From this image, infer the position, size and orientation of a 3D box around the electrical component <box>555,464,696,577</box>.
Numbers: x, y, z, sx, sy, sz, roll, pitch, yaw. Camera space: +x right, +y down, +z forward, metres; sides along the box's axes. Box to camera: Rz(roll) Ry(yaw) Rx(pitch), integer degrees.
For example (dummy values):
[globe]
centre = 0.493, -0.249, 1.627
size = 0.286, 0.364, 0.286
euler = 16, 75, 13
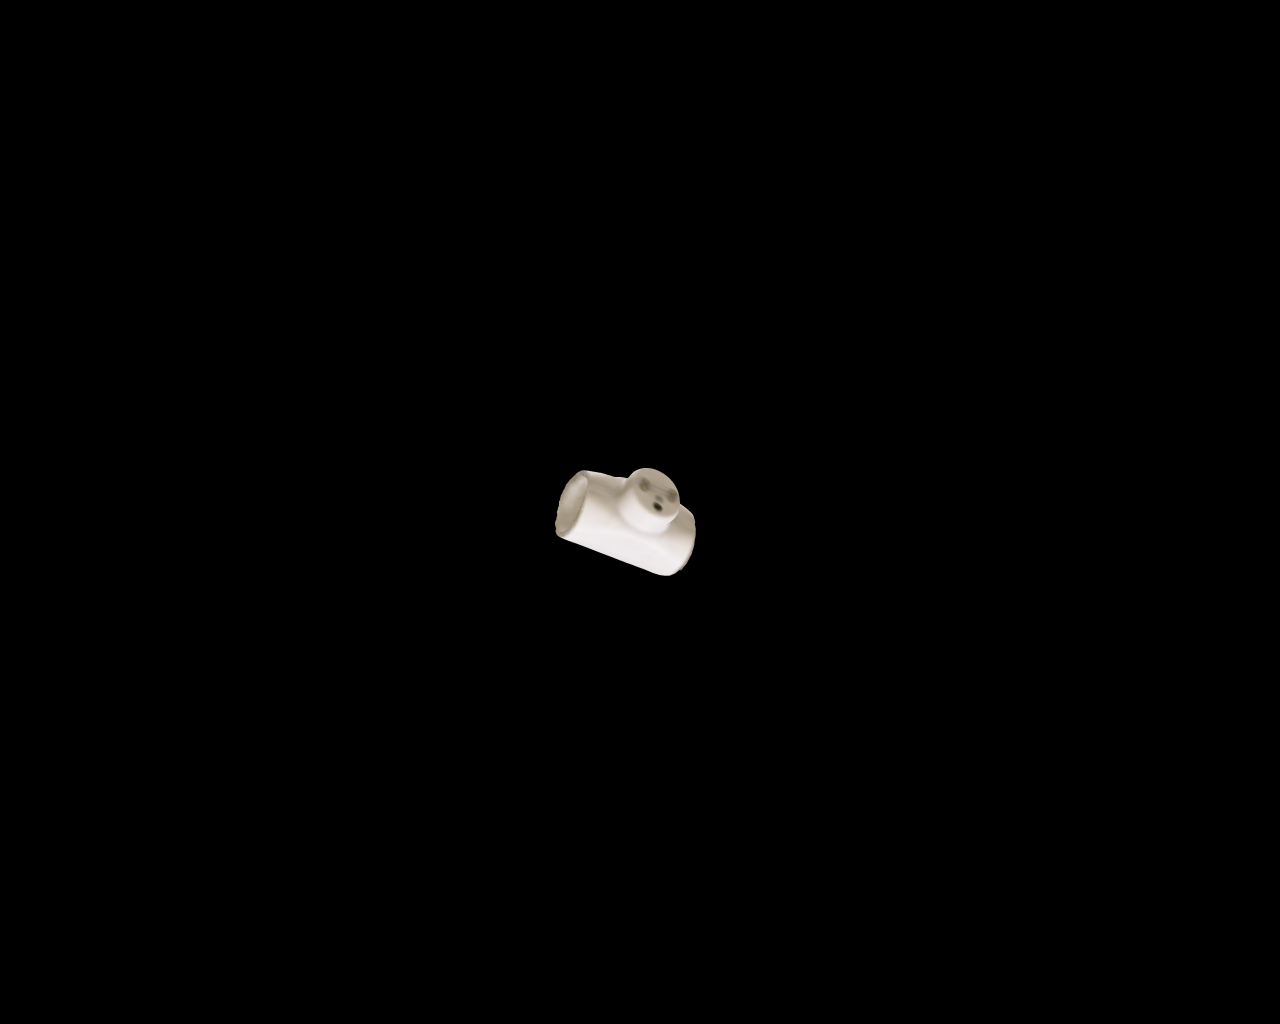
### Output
[electrical component]
centre = 0.001, -0.003, 0.650
size = 0.077, 0.044, 0.079
euler = 22, -45, -24
